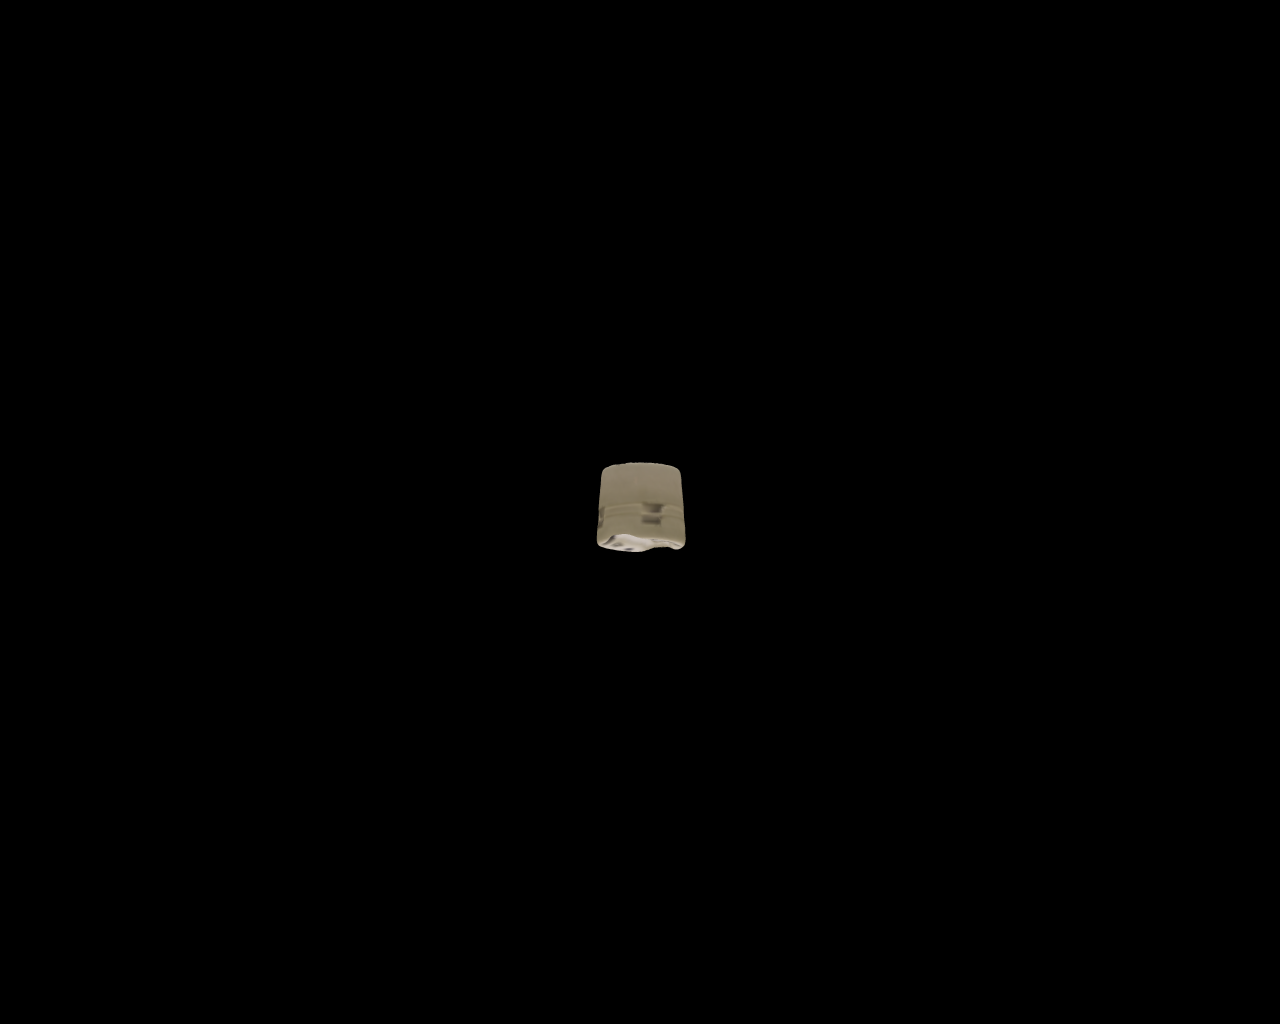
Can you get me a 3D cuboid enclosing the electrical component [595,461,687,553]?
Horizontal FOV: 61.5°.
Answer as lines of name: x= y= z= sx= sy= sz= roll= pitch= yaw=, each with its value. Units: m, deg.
electrical component: x=0.001 y=-0.003 z=0.650 sx=0.055 sy=0.047 sz=0.055 roll=0 pitch=-11 yaw=0
